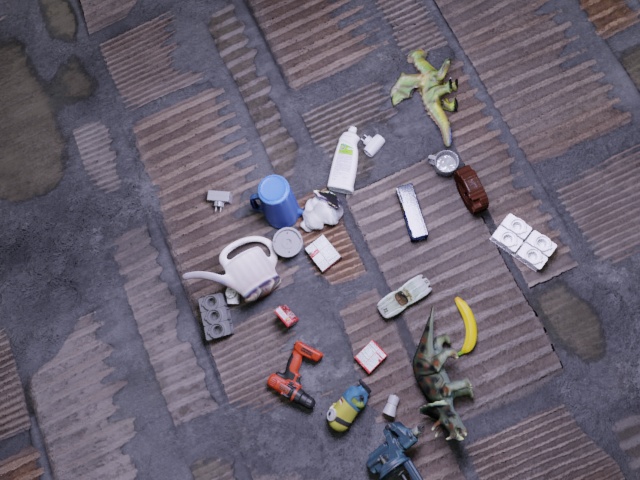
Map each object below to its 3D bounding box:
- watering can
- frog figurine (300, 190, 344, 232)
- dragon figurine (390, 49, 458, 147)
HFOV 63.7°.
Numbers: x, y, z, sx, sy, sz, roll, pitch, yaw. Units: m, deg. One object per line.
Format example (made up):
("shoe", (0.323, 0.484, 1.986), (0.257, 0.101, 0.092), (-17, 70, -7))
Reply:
("watering can", (-0.282, 0.121, 1.796), (0.352, 0.102, 0.226), (-30, 78, -29))
("frog figurine", (0.006, -0.094, 1.865), (0.137, 0.125, 0.156), (29, 119, 3))
("dragon figurine", (0.384, -0.541, 1.924), (0.242, 0.121, 0.415), (1, 75, 25))
